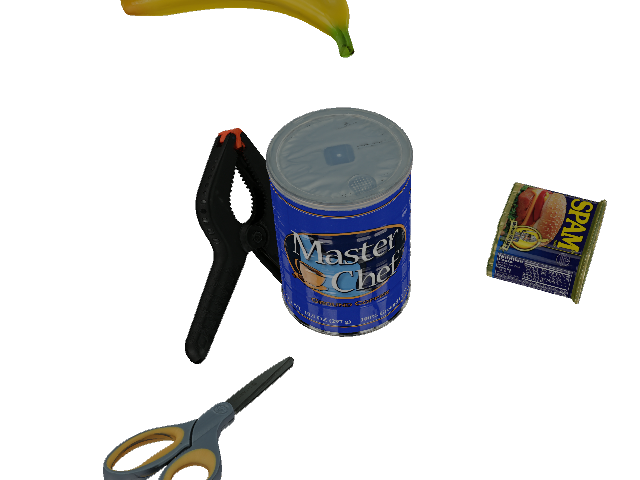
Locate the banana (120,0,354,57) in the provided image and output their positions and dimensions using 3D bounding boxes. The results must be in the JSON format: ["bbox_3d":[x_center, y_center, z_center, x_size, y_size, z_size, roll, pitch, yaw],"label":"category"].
[{"bbox_3d":[-0.058,-0.192,0.838,0.198,0.069,0.037,12,-40,17],"label":"banana"}]

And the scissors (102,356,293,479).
[{"bbox_3d":[-0.071,0.148,0.829,0.201,0.016,0.096,-22,34,-34],"label":"scissors"}]

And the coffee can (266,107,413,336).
[{"bbox_3d":[0.016,-0.012,0.790,0.103,0.102,0.140,0,-44,4],"label":"coffee can"}]

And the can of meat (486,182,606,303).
[{"bbox_3d":[0.201,-0.001,0.952,0.084,0.057,0.102,15,46,16],"label":"can of meat"}]

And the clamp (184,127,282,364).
[{"bbox_3d":[-0.059,0.001,0.995,0.164,0.210,0.036,-4,0,-38],"label":"clamp"}]
